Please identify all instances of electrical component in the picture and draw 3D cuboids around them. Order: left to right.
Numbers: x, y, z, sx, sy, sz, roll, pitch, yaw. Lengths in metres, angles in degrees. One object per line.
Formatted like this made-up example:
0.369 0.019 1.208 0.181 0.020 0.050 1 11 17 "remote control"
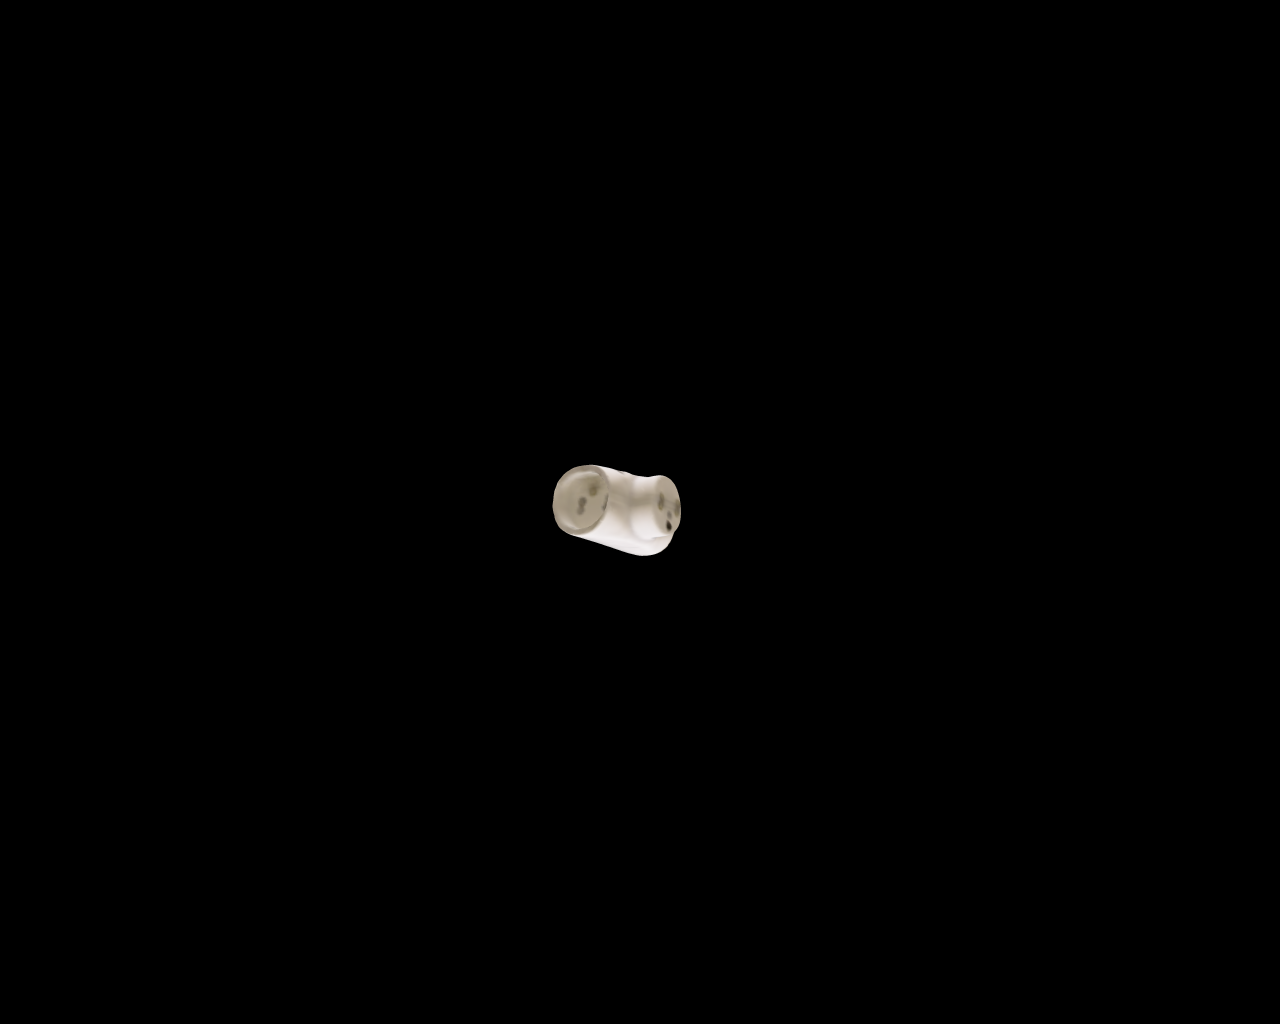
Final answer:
0.001 -0.003 0.650 0.079 0.044 0.077 -8 -16 31 "electrical component"
